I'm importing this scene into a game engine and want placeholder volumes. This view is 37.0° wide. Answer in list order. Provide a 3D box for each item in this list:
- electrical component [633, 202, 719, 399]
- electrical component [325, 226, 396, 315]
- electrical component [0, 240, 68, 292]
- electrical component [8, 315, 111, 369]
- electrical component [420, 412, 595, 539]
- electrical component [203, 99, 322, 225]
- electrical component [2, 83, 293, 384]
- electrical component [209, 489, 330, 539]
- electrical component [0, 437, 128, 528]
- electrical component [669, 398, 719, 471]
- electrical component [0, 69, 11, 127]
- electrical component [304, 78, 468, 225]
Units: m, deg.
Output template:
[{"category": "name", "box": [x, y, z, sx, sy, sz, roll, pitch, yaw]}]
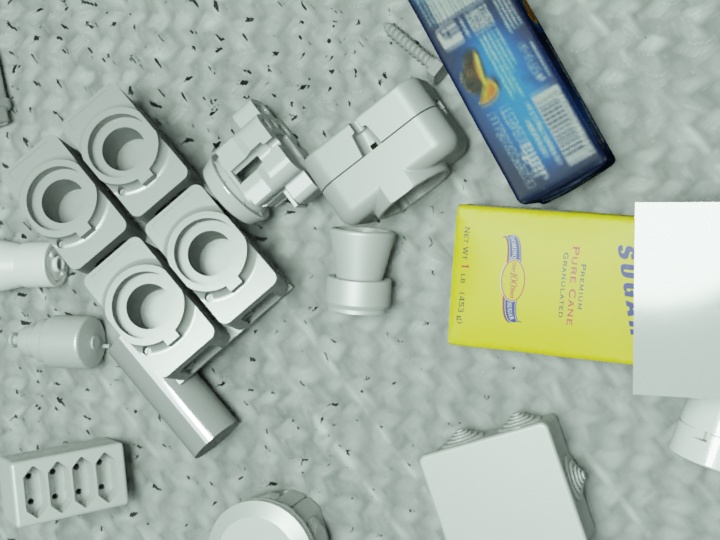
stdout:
[{"category": "electrical component", "box": [0.247, 0.016, 0.582, 0.186, 0.060, 0.105, 1, 94, 21]}, {"category": "electrical component", "box": [0.000, 0.000, 0.726, 0.045, 0.045, 0.055, 6, 97, 19]}, {"category": "electrical component", "box": [-0.258, -0.004, 0.820, 0.065, 0.044, 0.044, -1, 94, 15]}, {"category": "electrical component", "box": [-0.230, 0.054, 0.814, 0.078, 0.040, 0.040, 0, 94, 20]}, {"category": "electrical component", "box": [0.098, 0.147, 0.700, 0.100, 0.048, 0.099, -20, 88, 20]}, {"category": "electrical component", "box": [-0.070, -0.068, 0.739, 0.057, 0.058, 0.078, -39, 81, 15]}, {"category": "electrical component", "box": [-0.150, -0.026, 0.752, 0.105, 0.060, 0.186, -41, 80, -1]}, {"category": "electrical component", "box": [-0.062, 0.197, 0.760, 0.080, 0.051, 0.080, 2, 95, 20]}, {"category": "electrical component", "box": [-0.228, 0.156, 0.809, 0.076, 0.083, 0.047, -1, 94, 58]}, {"category": "electrical component", "box": [0.221, 0.093, 0.650, 0.055, 0.055, 0.047, 17, 96, 18]}, {"category": "electrical component", "box": [-0.334, -0.128, 0.817, 0.113, 0.078, 0.057, -14, 87, 20]}, {"category": "electrical component", "box": [0.020, -0.073, 0.708, 0.095, 0.054, 0.059, -36, 82, 19]}]
